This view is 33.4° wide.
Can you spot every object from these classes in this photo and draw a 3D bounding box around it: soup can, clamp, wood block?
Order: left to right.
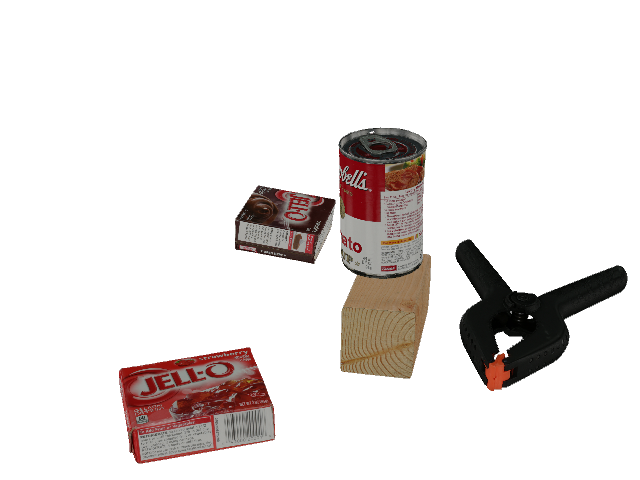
[{"bbox_3d":[0.049,-0.030,0.840,0.068,0.102,0.068,-1,27,0],"label":"soup can"},{"bbox_3d":[0.088,0.090,1.382,0.091,0.090,0.206,5,20,9],"label":"wood block"},{"bbox_3d":[0.173,0.062,0.969,0.165,0.036,0.209,13,33,25],"label":"clamp"}]

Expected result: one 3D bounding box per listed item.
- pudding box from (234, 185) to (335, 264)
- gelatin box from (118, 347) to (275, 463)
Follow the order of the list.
[{"bbox_3d":[-0.037,-0.019,1.141,0.090,0.039,0.113,10,25,6],"label":"pudding box"},{"bbox_3d":[-0.079,0.102,0.673,0.089,0.030,0.073,-8,25,-12],"label":"gelatin box"}]
